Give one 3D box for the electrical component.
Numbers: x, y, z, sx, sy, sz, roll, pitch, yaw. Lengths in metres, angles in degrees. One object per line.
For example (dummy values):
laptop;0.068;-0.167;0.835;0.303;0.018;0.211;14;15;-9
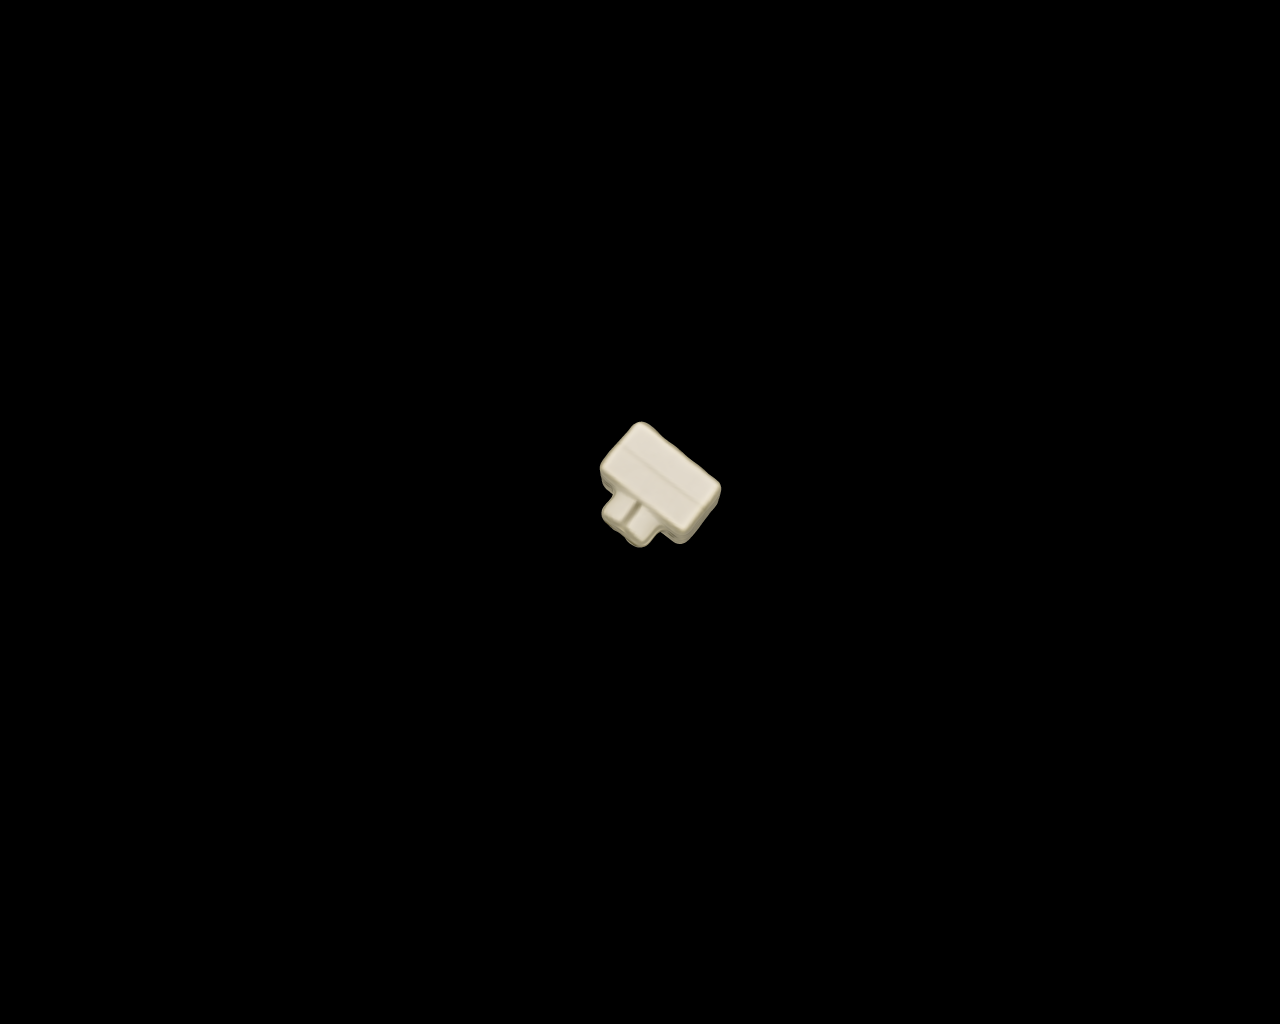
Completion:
electrical component;0.001;-0.003;0.650;0.066;0.077;0.047;38;-9;7
